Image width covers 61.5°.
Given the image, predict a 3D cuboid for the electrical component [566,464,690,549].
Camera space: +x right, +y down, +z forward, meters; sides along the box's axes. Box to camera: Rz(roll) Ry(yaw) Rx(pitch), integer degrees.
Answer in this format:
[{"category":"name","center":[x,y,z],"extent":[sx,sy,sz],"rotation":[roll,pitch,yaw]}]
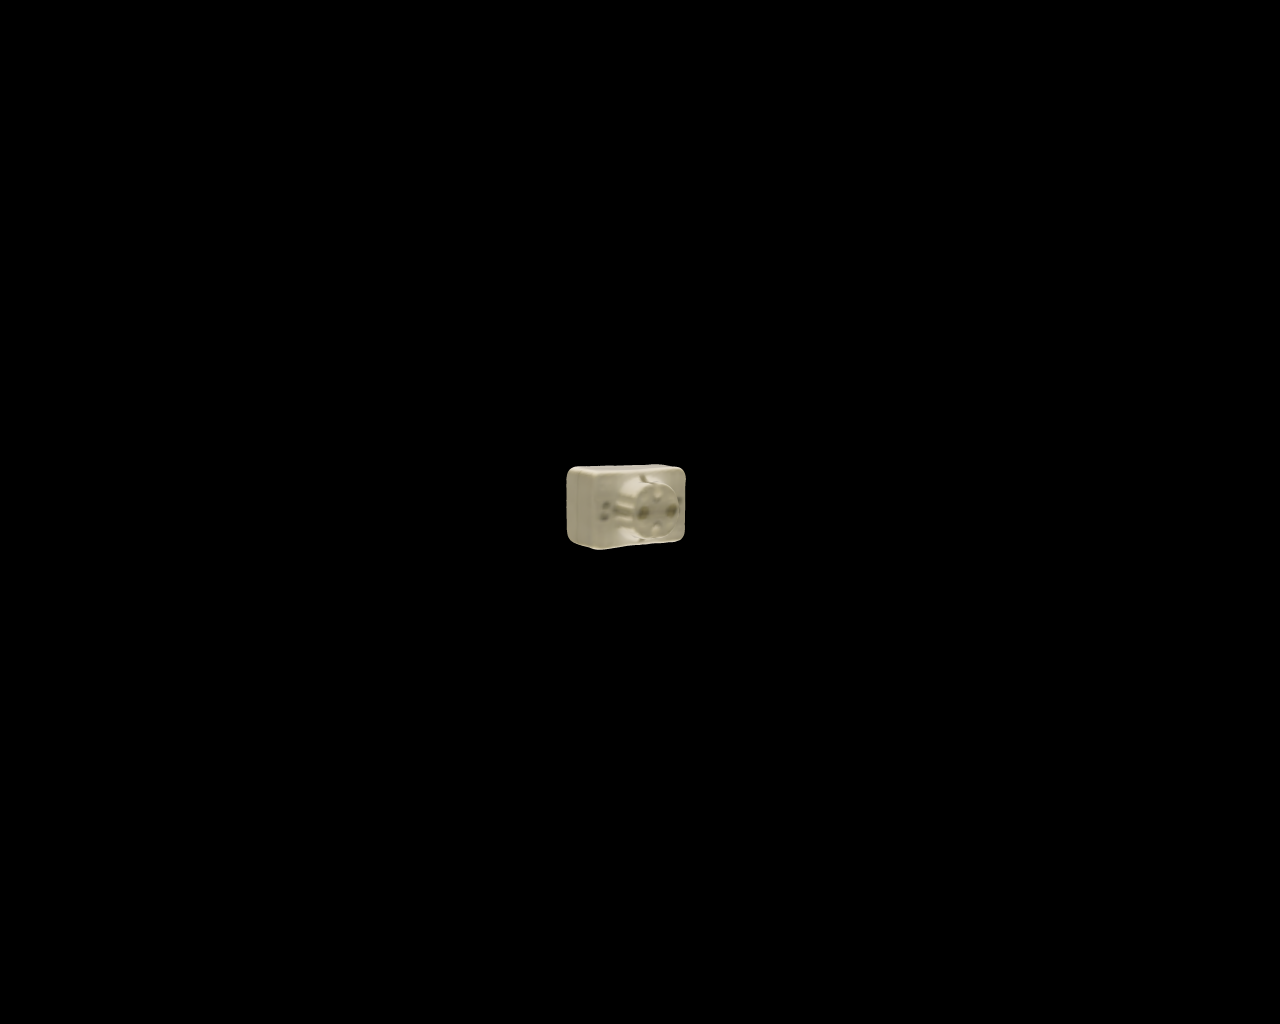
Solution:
[{"category":"electrical component","center":[0.001,-0.003,0.650],"extent":[0.066,0.047,0.077],"rotation":[-4,8,-29]}]
